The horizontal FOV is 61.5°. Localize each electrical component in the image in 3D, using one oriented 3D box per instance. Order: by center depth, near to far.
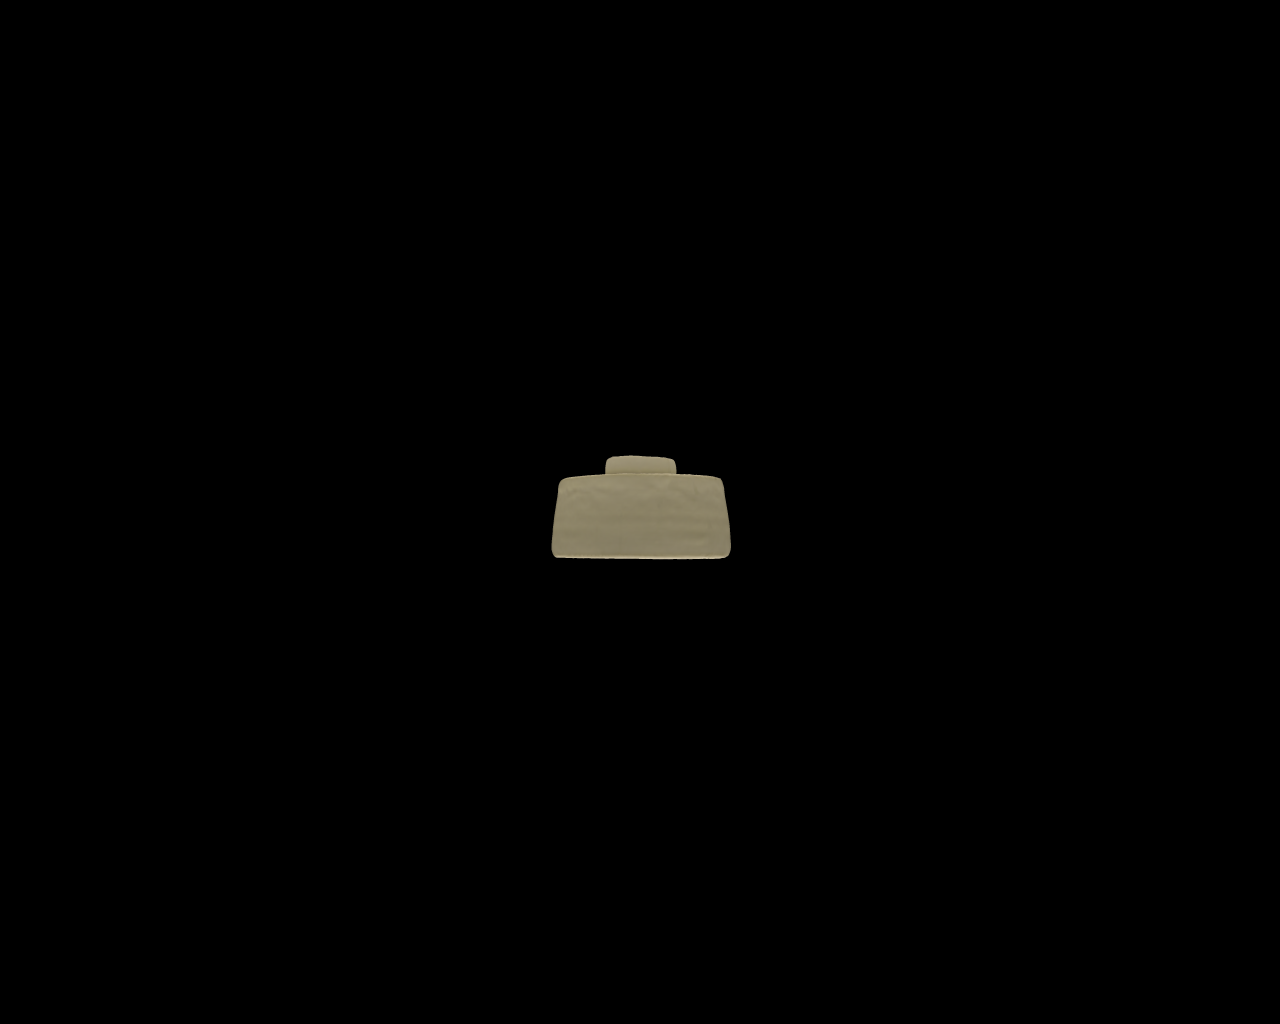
[{"bbox_3d":[0.001,-0.003,0.650,0.108,0.060,0.108,0,-2,0],"label":"electrical component"}]
